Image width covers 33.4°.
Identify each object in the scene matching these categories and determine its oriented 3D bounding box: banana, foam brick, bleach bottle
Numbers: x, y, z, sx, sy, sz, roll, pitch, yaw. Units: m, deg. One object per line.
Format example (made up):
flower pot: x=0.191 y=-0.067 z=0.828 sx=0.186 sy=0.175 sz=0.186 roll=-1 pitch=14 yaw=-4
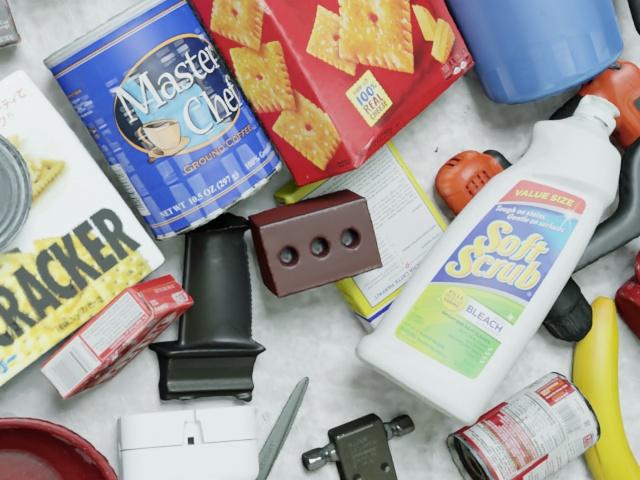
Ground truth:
banana: x=0.242 y=0.147 z=0.888 sx=0.069 sy=0.037 sz=0.198 roll=-30 pitch=107 yaw=-37
foam brick: x=-0.005 y=0.001 z=0.738 sx=0.078 sy=0.051 sz=0.053 roll=-17 pitch=104 yaw=-9
bleach bottle: x=0.132 y=0.003 z=0.765 sx=0.102 sy=0.068 sz=0.251 roll=31 pitch=83 yaw=10

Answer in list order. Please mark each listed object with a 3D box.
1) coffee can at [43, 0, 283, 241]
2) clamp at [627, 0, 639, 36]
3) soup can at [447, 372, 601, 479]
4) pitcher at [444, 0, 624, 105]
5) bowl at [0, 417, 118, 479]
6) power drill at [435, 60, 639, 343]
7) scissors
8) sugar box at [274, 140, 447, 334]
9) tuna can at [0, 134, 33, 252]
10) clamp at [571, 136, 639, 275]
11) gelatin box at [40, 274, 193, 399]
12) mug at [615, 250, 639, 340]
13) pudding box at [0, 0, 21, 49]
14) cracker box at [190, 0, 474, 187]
coffee can: x=-0.103 y=-0.085 z=0.715 sx=0.102 sy=0.103 sz=0.140 roll=-34 pitch=104 yaw=-13
clamp: x=0.237 y=-0.229 z=0.819 sx=0.039 sy=0.120 sz=0.171 roll=-24 pitch=101 yaw=22
soup can: x=0.161 y=0.157 z=0.843 sx=0.102 sy=0.069 sz=0.068 roll=-29 pitch=103 yaw=-14
pitcher: x=0.141 y=-0.230 z=0.765 sx=0.144 sy=0.149 sz=0.243 roll=-32 pitch=108 yaw=-25
bowl: x=-0.215 y=0.194 z=0.730 sx=0.162 sy=0.055 sz=0.162 roll=-2 pitch=96 yaw=-18
power drill: x=0.205 y=-0.036 z=0.845 sx=0.187 sy=0.057 sz=0.184 roll=-43 pitch=108 yaw=-10
scissors: x=-0.073 y=0.193 z=0.798 sx=0.096 sy=0.016 sz=0.202 roll=12 pitch=91 yaw=-19
sugar box: x=0.053 y=0.011 z=0.806 sx=0.093 sy=0.048 sz=0.176 roll=-36 pitch=108 yaw=-9
tuna can: x=-0.219 y=-0.029 z=0.648 sx=0.086 sy=0.034 sz=0.086 roll=-1 pitch=93 yaw=-17
clamp: x=0.251 y=-0.016 z=0.808 sx=0.164 sy=0.036 sz=0.210 roll=17 pitch=86 yaw=-5
gelatin box: x=-0.135 y=0.064 z=0.719 sx=0.089 sy=0.073 sz=0.030 roll=-42 pitch=84 yaw=12
mug: x=0.290 y=0.040 z=0.861 sx=0.081 sy=0.093 sz=0.117 roll=-39 pitch=121 yaw=-6
pudding box: x=-0.262 y=-0.155 z=0.690 sx=0.113 sy=0.039 sz=0.090 roll=-19 pitch=101 yaw=-15
cracker box: x=0.001 y=-0.170 z=0.725 sx=0.164 sy=0.072 sz=0.213 roll=-42 pitch=109 yaw=-40
